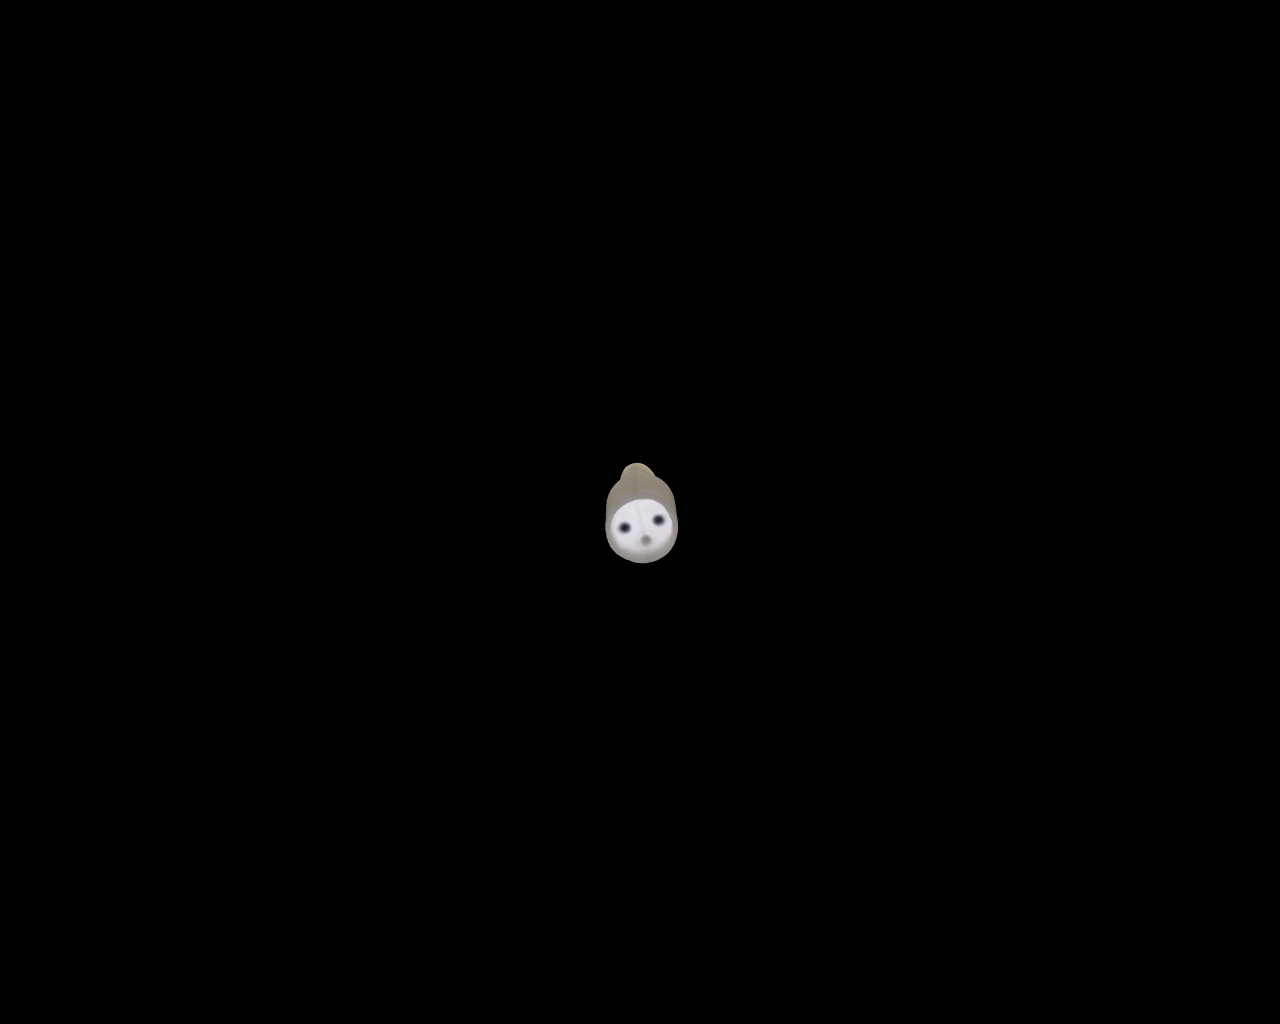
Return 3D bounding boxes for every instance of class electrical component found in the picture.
[{"bbox_3d":[0.001,-0.003,0.650,0.043,0.043,0.081,0,20,0],"label":"electrical component"}]
